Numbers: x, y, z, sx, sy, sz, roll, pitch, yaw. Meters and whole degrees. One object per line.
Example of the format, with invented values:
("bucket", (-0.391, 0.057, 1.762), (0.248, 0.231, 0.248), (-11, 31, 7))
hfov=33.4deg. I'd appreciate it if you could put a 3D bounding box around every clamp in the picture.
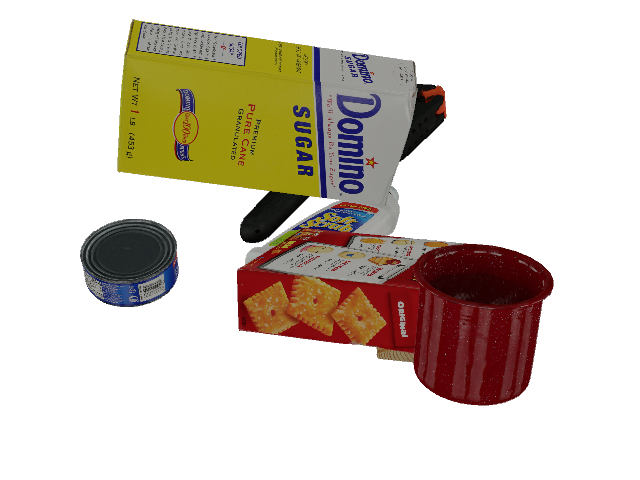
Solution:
("clamp", (0.007, -0.077, 0.880), (0.210, 0.164, 0.036), (-14, -43, -2))

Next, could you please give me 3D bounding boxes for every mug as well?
("mug", (0.105, 0.053, 0.738), (0.093, 0.081, 0.117), (-2, 26, -10))

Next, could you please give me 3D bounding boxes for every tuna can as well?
("tuna can", (-0.171, 0.020, 0.961), (0.086, 0.034, 0.086), (0, 41, 0))

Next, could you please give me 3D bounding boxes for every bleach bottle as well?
("bleach bottle", (0.018, -0.007, 1.324), (0.103, 0.068, 0.250), (17, 36, 28))

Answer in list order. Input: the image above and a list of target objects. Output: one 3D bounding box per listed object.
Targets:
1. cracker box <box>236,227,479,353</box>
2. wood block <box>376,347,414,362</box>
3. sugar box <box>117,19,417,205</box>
("cracker box", (0.049, 0.047, 1.031), (0.214, 0.072, 0.164), (6, 17, 21))
("wood block", (0.150, 0.100, 1.610), (0.091, 0.090, 0.205), (4, 20, 14))
("sugar box", (-0.035, -0.077, 0.666), (0.176, 0.093, 0.048), (8, 44, -5))
